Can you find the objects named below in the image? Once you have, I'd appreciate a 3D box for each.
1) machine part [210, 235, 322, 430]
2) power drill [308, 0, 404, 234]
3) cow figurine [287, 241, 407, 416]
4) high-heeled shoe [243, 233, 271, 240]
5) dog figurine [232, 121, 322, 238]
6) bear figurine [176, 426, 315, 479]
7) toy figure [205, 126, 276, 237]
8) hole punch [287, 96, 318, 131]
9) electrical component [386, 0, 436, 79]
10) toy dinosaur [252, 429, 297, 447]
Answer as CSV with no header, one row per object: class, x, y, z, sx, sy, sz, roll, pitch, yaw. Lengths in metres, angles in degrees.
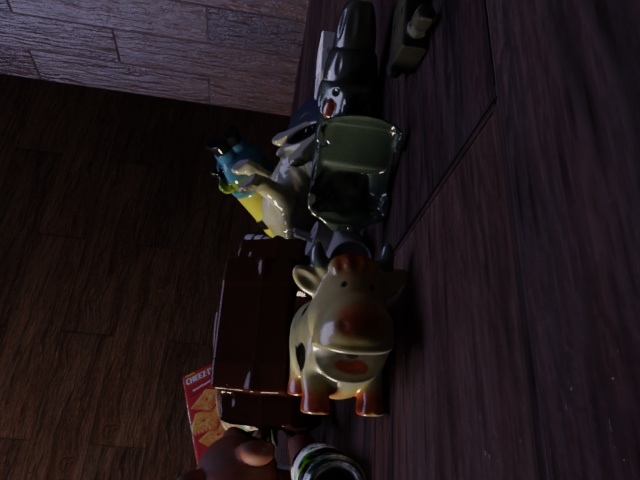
machine part,-0.046,0.109,0.614,0.201,0.087,0.201,54,-142,-68
power drill,0.027,-0.117,0.540,0.207,0.086,0.231,-103,19,-61
cow figurine,0.017,0.074,0.433,0.195,0.085,0.127,124,147,-78
high-heeled shoe,-0.064,0.019,0.931,0.249,0.145,0.086,-34,-72,-70
dog figurine,-0.006,-0.048,0.728,0.190,0.172,0.121,55,-167,-29
bear figurine,-0.074,0.256,0.593,0.195,0.120,0.132,58,-178,-35
toy figure,-0.093,-0.077,0.786,0.180,0.082,0.089,54,-160,-32
hole punch,-0.002,-0.160,0.806,0.115,0.092,0.142,111,168,-52
electrical component,0.074,-0.175,0.443,0.094,0.021,0.063,121,156,-76
toy dinosaur,-0.103,0.250,0.923,0.471,0.105,0.198,-114,7,-78
